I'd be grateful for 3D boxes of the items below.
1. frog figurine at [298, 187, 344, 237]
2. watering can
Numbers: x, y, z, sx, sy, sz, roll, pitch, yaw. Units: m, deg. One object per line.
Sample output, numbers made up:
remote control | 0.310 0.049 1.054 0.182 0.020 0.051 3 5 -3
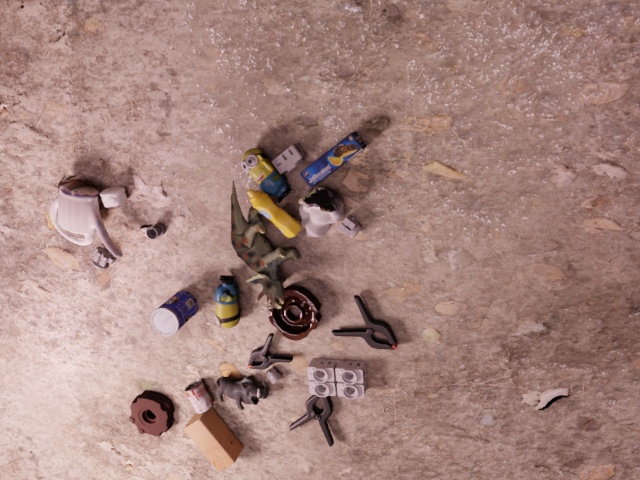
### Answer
frog figurine | 0.005 -0.079 1.561 0.137 0.126 0.156 2 144 6
watering can | -0.787 -0.080 1.739 0.349 0.105 0.221 20 111 22
